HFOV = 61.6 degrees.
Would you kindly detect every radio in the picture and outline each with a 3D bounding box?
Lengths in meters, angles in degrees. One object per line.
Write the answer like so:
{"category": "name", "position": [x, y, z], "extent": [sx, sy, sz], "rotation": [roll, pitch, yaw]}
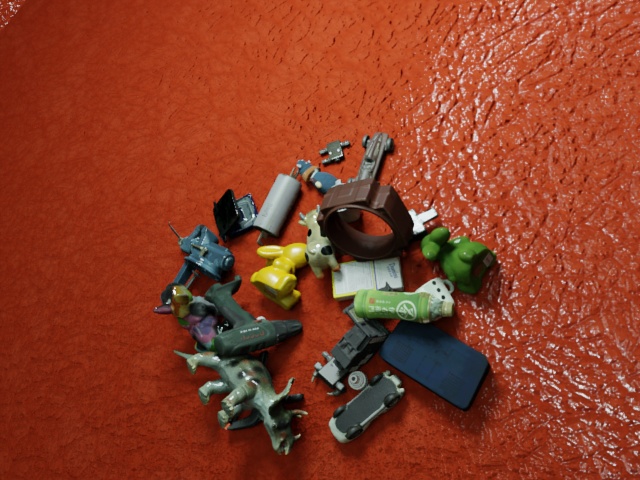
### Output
{"category": "radio", "position": [0.263, 0.274, 1.230], "extent": [0.230, 0.073, 0.131], "rotation": [29, 81, 26]}

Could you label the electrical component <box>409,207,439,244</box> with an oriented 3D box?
{"category": "electrical component", "position": [0.244, -0.040, 1.370], "extent": [0.119, 0.047, 0.075], "rotation": [-32, 63, 6]}

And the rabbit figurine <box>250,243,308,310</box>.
{"category": "rabbit figurine", "position": [-0.092, 0.076, 1.431], "extent": [0.163, 0.121, 0.173], "rotation": [24, 66, 36]}

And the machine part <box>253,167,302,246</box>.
{"category": "machine part", "position": [-0.119, -0.096, 1.509], "extent": [0.079, 0.079, 0.243], "rotation": [21, 78, 26]}

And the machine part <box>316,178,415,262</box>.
{"category": "machine part", "position": [0.108, -0.041, 1.294], "extent": [0.201, 0.201, 0.087], "rotation": [-10, 42, 36]}

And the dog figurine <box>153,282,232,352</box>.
{"category": "dog figurine", "position": [-0.329, 0.205, 1.392], "extent": [0.108, 0.219, 0.192], "rotation": [-32, 62, 10]}

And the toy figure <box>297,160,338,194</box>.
{"category": "toy figure", "position": [-0.009, -0.174, 1.507], "extent": [0.155, 0.064, 0.057], "rotation": [35, 100, 27]}

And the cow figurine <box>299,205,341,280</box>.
{"category": "cow figurine", "position": [-0.003, -0.004, 1.398], "extent": [0.085, 0.127, 0.195], "rotation": [-22, 29, 17]}

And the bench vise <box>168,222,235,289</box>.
{"category": "bench vise", "position": [-0.358, 0.076, 1.508], "extent": [0.224, 0.128, 0.240], "rotation": [24, 73, 25]}

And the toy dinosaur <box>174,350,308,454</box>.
{"category": "toy dinosaur", "position": [-0.193, 0.337, 1.309], "extent": [0.192, 0.131, 0.405], "rotation": [-18, 38, -33]}

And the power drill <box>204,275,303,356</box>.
{"category": "power drill", "position": [-0.184, 0.192, 1.372], "extent": [0.232, 0.086, 0.207], "rotation": [-19, 63, -35]}

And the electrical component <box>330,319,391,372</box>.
{"category": "electrical component", "position": [0.091, 0.251, 1.268], "extent": [0.058, 0.115, 0.134], "rotation": [46, 109, 30]}

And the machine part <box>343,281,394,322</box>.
{"category": "machine part", "position": [0.129, 0.163, 1.319], "extent": [0.139, 0.039, 0.084], "rotation": [-41, 85, 21]}

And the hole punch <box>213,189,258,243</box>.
{"category": "hole punch", "position": [-0.243, -0.073, 1.553], "extent": [0.116, 0.092, 0.142], "rotation": [-40, 61, 35]}

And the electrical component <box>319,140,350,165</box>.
{"category": "electrical component", "position": [0.045, -0.251, 1.540], "extent": [0.094, 0.021, 0.063], "rotation": [-18, 65, 11]}

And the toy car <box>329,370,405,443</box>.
{"category": "toy car", "position": [0.109, 0.388, 1.252], "extent": [0.202, 0.056, 0.074], "rotation": [-41, 56, 0]}

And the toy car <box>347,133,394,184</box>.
{"category": "toy car", "position": [0.139, -0.210, 1.474], "extent": [0.089, 0.053, 0.202], "rotation": [13, 76, 27]}

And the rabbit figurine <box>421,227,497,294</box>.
{"category": "rabbit figurine", "position": [0.302, 0.037, 1.277], "extent": [0.170, 0.159, 0.121], "rotation": [26, 90, 42]}

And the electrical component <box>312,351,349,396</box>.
{"category": "electrical component", "position": [0.027, 0.330, 1.313], "extent": [0.102, 0.045, 0.078], "rotation": [31, 54, 24]}

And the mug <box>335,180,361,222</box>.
{"category": "mug", "position": [0.065, -0.099, 1.427], "extent": [0.081, 0.107, 0.110], "rotation": [-22, 59, 10]}
